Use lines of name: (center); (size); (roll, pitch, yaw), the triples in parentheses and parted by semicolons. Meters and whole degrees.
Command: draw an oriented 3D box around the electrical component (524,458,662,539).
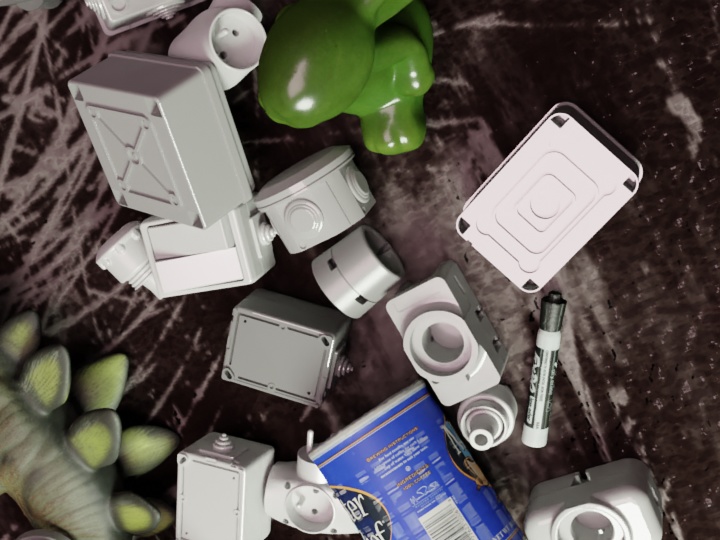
electrical component: (0.173, 0.185, 0.799); (0.095, 0.059, 0.053); (-21, 100, 20)

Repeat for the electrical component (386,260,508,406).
electrical component: (0.064, 0.047, 0.790); (0.050, 0.055, 0.089); (-28, 97, 21)

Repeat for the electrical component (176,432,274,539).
electrical component: (-0.107, 0.174, 0.871); (0.062, 0.061, 0.096); (10, 105, 22)

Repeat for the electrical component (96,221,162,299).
electrical component: (-0.173, -0.005, 0.847); (0.048, 0.048, 0.062); (-39, 100, 22)

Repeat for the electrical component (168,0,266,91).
electrical component: (-0.095, -0.171, 0.766); (0.043, 0.077, 0.079); (32, 73, -26)

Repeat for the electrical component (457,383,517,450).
electrical component: (0.093, 0.111, 0.797); (0.043, 0.062, 0.043); (4, 111, 12)

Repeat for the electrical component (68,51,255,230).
electrical component: (-0.141, -0.094, 0.768); (0.109, 0.056, 0.108); (16, 135, 40)

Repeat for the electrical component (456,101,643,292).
electrical component: (0.130, -0.051, 0.741); (0.078, 0.057, 0.113); (42, 112, 1)

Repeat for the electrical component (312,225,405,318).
electrical component: (0.000, 0.000, 0.795); (0.047, 0.055, 0.055); (-39, 93, 18)

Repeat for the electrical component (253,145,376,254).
electrical component: (-0.032, -0.052, 0.775); (0.080, 0.080, 0.051); (-25, 103, 21)

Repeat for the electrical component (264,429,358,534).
electrical component: (-0.033, 0.165, 0.858); (0.077, 0.044, 0.079); (8, 108, 13)

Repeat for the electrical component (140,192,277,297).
electrical component: (-0.110, -0.019, 0.815); (0.096, 0.061, 0.061); (-9, 104, 18)

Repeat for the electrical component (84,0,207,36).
electrical component: (-0.154, -0.223, 0.753); (0.100, 0.048, 0.099); (-24, 100, -12)

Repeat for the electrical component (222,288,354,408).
electrical component: (-0.048, 0.059, 0.822); (0.096, 0.061, 0.061); (16, 110, 11)
